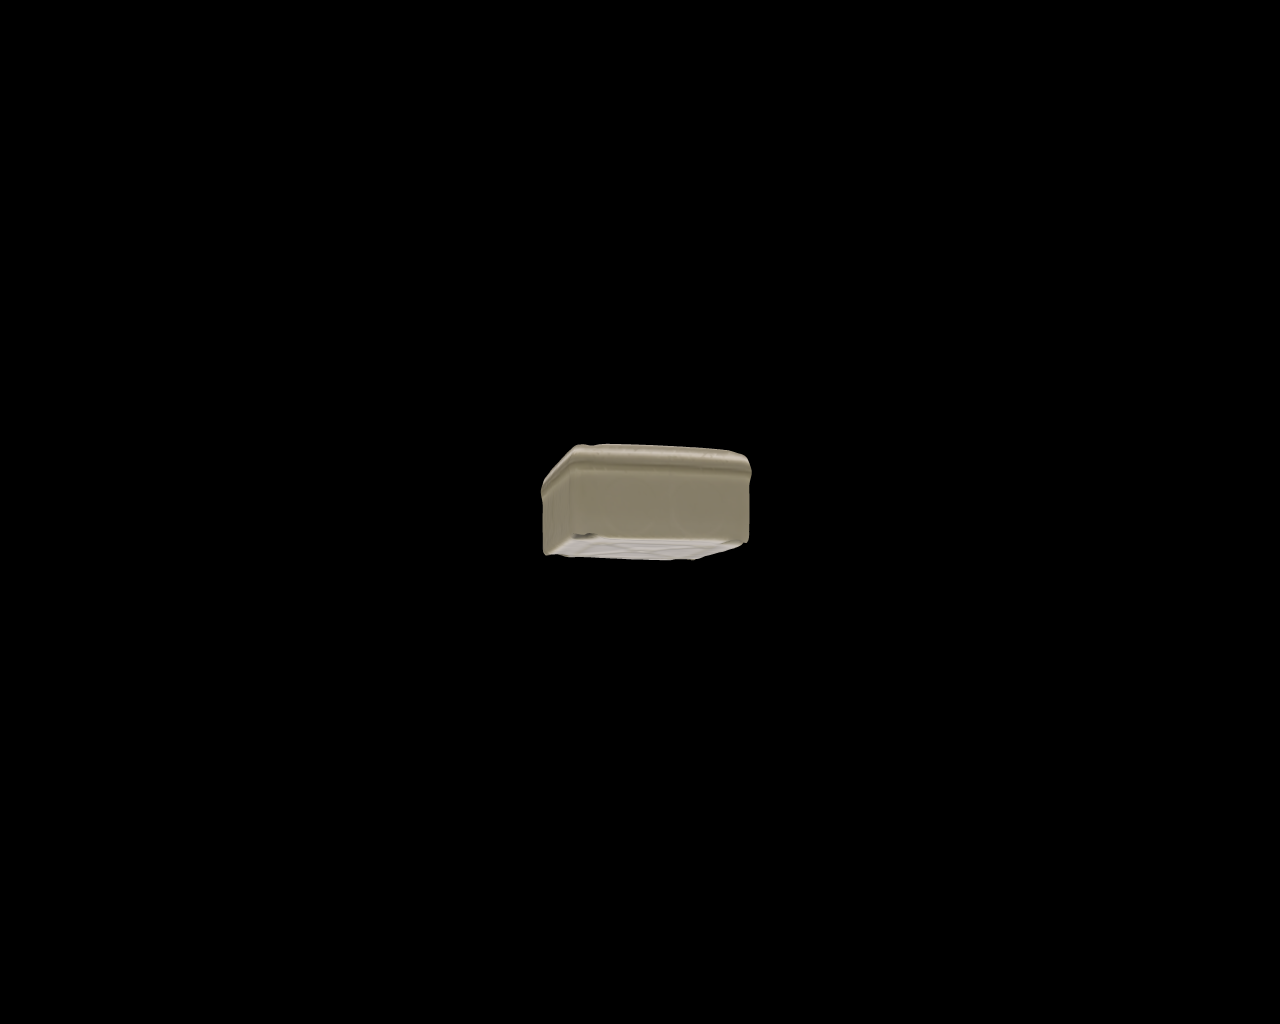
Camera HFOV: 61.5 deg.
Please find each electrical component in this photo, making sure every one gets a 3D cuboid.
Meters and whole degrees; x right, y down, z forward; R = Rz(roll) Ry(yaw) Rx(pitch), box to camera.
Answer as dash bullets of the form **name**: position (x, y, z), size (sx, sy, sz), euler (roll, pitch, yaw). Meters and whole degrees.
- **electrical component**: position (0.001, -0.003, 0.650), size (0.109, 0.056, 0.108), euler (3, -10, -15)
